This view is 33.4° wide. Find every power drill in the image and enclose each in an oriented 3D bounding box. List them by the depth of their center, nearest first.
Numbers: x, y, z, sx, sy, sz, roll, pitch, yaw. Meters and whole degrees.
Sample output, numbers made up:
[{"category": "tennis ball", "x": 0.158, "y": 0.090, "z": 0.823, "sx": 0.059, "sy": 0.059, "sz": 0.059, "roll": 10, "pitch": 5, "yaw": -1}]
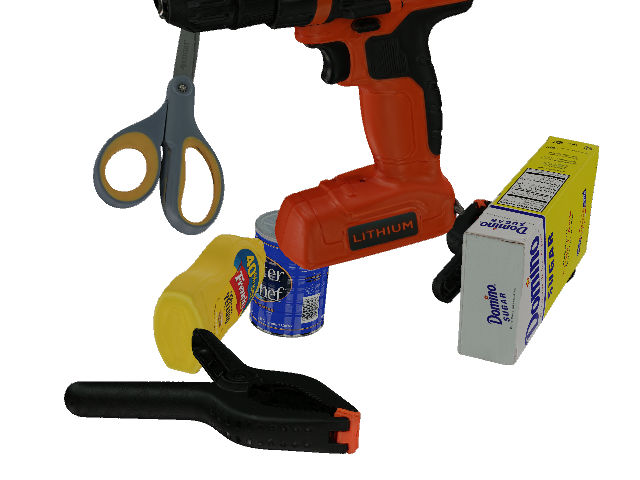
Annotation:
[{"category": "power drill", "x": 0.008, "y": -0.079, "z": 0.569, "sx": 0.184, "sy": 0.188, "sz": 0.057, "roll": -13, "pitch": 35, "yaw": -16}]

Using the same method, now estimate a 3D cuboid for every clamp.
[{"category": "clamp", "x": -0.061, "y": 0.113, "z": 0.802, "sx": 0.210, "sy": 0.036, "sz": 0.164, "roll": 9, "pitch": 18, "yaw": 22}, {"category": "clamp", "x": 0.166, "y": 0.005, "z": 0.962, "sx": 0.120, "sy": 0.039, "sz": 0.171, "roll": -1, "pitch": 27, "yaw": 11}]

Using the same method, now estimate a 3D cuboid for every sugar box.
[{"category": "sugar box", "x": 0.146, "y": 0.002, "z": 0.735, "sx": 0.048, "sy": 0.093, "sz": 0.176, "roll": 11, "pitch": 31, "yaw": 23}]

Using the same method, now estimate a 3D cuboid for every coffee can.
[{"category": "coffee can", "x": -0.040, "y": 0.043, "z": 1.413, "sx": 0.103, "sy": 0.140, "sz": 0.103, "roll": 4, "pitch": 25, "yaw": -2}]

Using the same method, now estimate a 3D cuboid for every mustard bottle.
[{"category": "mustard bottle", "x": -0.104, "y": 0.048, "z": 1.105, "sx": 0.058, "sy": 0.096, "sz": 0.191, "roll": 10, "pitch": 31, "yaw": 18}]

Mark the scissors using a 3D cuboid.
[{"category": "scissors", "x": -0.114, "y": -0.097, "z": 0.735, "sx": 0.096, "sy": 0.202, "sz": 0.016, "roll": -2, "pitch": -23, "yaw": -23}]
